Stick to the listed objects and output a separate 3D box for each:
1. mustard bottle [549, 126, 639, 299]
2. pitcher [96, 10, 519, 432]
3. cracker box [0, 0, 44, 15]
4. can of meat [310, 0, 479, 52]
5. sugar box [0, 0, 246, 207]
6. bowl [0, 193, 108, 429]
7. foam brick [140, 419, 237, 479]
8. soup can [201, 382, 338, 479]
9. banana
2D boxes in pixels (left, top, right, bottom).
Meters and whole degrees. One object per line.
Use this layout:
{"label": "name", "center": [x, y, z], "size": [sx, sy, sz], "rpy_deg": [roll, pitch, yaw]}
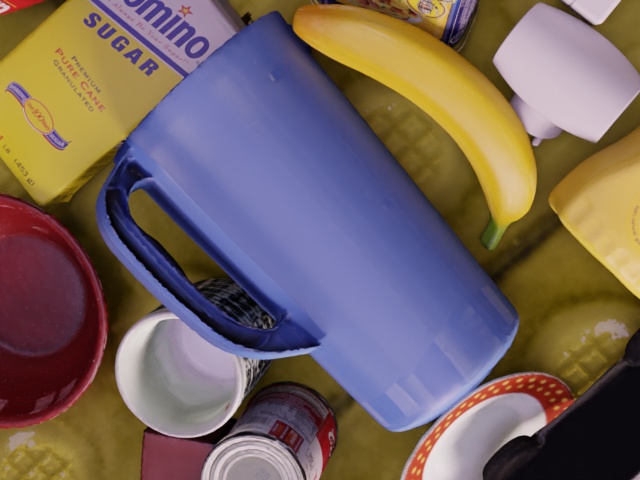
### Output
{"label": "mustard bottle", "center": [0.232, -0.055, 0.611], "size": [0.096, 0.058, 0.192], "rpy_deg": [41, 105, -15]}
{"label": "pitcher", "center": [-0.004, 0.001, 0.634], "size": [0.149, 0.145, 0.243], "rpy_deg": [-41, 93, 15]}
{"label": "cracker box", "center": [-0.141, -0.242, 0.630], "size": [0.214, 0.072, 0.164], "rpy_deg": [-13, 79, 14]}
{"label": "can of meat", "center": [0.046, -0.158, 0.611], "size": [0.102, 0.084, 0.057], "rpy_deg": [23, 75, 6]}
{"label": "sugar box", "center": [-0.138, -0.110, 0.689], "size": [0.176, 0.048, 0.093], "rpy_deg": [-38, 90, 17]}
{"label": "bowl", "center": [-0.211, 0.044, 0.728], "size": [0.162, 0.055, 0.162], "rpy_deg": [2, 101, 12]}
{"label": "foam brick", "center": [-0.089, 0.161, 0.725], "size": [0.051, 0.053, 0.078], "rpy_deg": [7, 101, 10]}
{"label": "soup can", "center": [-0.030, 0.138, 0.681], "size": [0.068, 0.102, 0.068], "rpy_deg": [2, 100, 11]}
{"label": "banana", "center": [0.070, -0.074, 0.622], "size": [0.070, 0.037, 0.197], "rpy_deg": [-36, 111, 18]}
